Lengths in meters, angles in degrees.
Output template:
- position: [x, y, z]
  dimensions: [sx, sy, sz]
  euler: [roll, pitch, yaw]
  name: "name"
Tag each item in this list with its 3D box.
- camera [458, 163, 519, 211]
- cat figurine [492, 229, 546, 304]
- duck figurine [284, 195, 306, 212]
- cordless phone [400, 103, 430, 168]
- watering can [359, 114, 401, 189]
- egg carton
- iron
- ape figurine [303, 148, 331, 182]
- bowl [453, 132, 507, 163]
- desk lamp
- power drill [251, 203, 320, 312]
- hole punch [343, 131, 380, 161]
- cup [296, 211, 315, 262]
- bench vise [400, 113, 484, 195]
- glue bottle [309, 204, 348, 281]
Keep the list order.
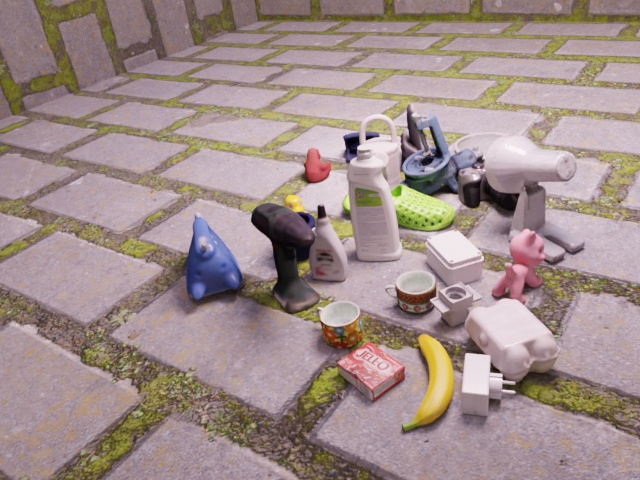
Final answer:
- position: [0.410, -0.130, 1.338]
  dimensions: [0.143, 0.101, 0.136]
  euler: [-11, 32, -4]
  name: "camera"
- position: [0.373, 0.037, 1.061]
  dimensions: [0.067, 0.118, 0.128]
  euler: [20, 42, 38]
  name: "cat figurine"
- position: [-0.062, -0.069, 1.368]
  dimensions: [0.078, 0.086, 0.104]
  euler: [-19, 33, -16]
  name: "duck figurine"
- position: [0.261, -0.293, 1.555]
  dimensions: [0.094, 0.185, 0.147]
  euler: [-5, 32, 7]
  name: "cordless phone"
- position: [0.154, -0.223, 1.461]
  dimensions: [0.101, 0.194, 0.172]
  euler: [-17, 33, -13]
  name: "watering can"
- position: [0.306, 0.159, 0.928]
  dimensions: [0.107, 0.069, 0.150]
  euler: [-16, 32, -12]
  name: "egg carton"
- position: [-0.245, 0.014, 1.226]
  dimensions: [0.119, 0.142, 0.257]
  euler: [-15, 32, -11]
  name: "iron"
- position: [-0.013, -0.211, 1.580]
  dimensions: [0.077, 0.092, 0.076]
  euler: [14, 38, 32]
  name: "ape figurine"
- position: [0.434, -0.218, 1.499]
  dimensions: [0.167, 0.075, 0.167]
  euler: [-6, 32, 4]
  name: "bowl"
- position: [0.441, -0.098, 1.171]
  dimensions: [0.118, 0.214, 0.202]
  euler: [-23, 34, -22]
  name: "desk lamp"
- position: [-0.059, 0.028, 1.094]
  dimensions: [0.076, 0.209, 0.228]
  euler: [-23, 34, -21]
  name: "power drill"
- position: [0.120, -0.287, 1.670]
  dimensions: [0.108, 0.091, 0.101]
  euler: [-4, 32, 8]
  name: "hole punch"
- position: [-0.057, -0.007, 1.259]
  dimensions: [0.092, 0.095, 0.117]
  euler: [-23, 34, -22]
  name: "cup"
- position: [0.287, -0.218, 1.395]
  dimensions: [0.208, 0.220, 0.121]
  euler: [-22, 34, -21]
  name: "bench vise"
- position: [0.011, 0.004, 1.150]
  dimensions: [0.078, 0.173, 0.037]
  euler: [0, 33, 14]
  name: "glue bottle"
